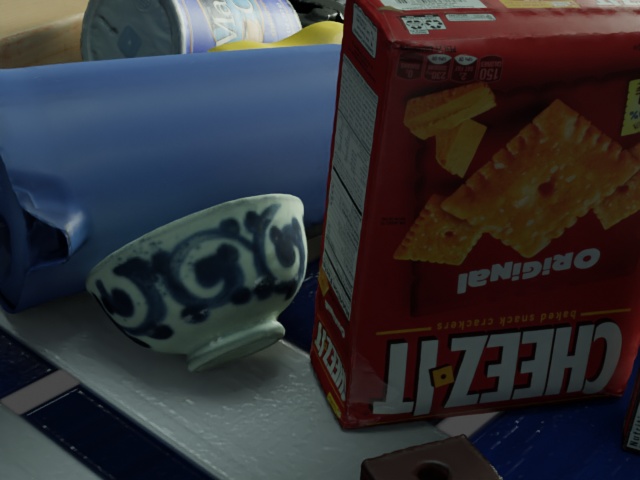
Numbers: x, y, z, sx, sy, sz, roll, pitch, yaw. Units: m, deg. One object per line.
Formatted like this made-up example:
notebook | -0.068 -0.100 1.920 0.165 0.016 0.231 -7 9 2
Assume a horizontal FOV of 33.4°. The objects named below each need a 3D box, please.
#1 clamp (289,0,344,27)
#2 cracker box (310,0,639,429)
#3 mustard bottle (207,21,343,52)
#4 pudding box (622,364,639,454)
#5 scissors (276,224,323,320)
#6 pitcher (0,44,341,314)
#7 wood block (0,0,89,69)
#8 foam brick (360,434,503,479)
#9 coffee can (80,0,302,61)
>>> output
clamp | 0.016 -0.202 1.021 0.164 0.036 0.210 -15 35 -32
cracker box | 0.089 -0.013 0.521 0.164 0.214 0.072 -4 33 -15
mustard bottle | -0.008 -0.113 0.799 0.058 0.096 0.191 29 37 35
pudding box | 0.211 0.073 0.514 0.114 0.090 0.039 15 33 17
scissors | -0.004 0.001 0.682 0.096 0.016 0.202 -1 30 -11
pitcher | -0.087 -0.052 0.633 0.242 0.145 0.149 -13 73 -27
wood block | -0.247 -0.123 0.787 0.091 0.090 0.205 21 33 25
foam brick | 0.053 0.127 0.432 0.052 0.051 0.078 -9 33 -24
coffee can | -0.094 -0.148 0.810 0.103 0.103 0.140 26 21 32
